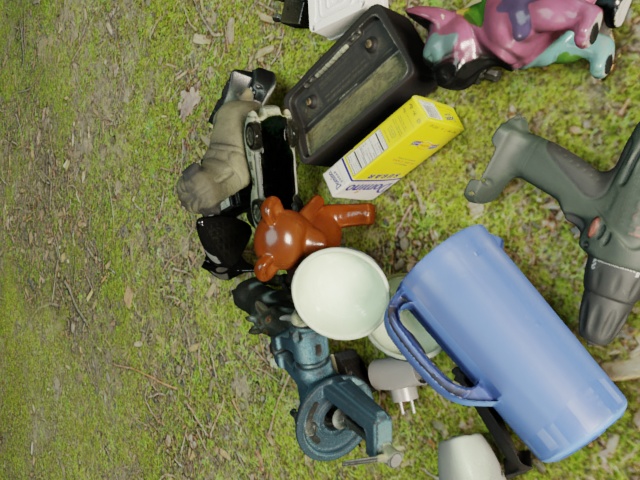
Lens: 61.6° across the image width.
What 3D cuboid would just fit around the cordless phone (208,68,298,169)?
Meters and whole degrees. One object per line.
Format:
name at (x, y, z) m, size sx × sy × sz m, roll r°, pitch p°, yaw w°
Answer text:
cordless phone at (-0.091, -0.195, 0.926) m, size 0.184 × 0.088 × 0.146 m, roll 45°, pitch 119°, yaw 21°

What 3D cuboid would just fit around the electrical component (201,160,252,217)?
electrical component at (-0.178, -0.106, 1.008) m, size 0.115 × 0.058 × 0.134 m, roll -20°, pitch 76°, yaw 40°

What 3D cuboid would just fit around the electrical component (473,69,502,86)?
electrical component at (0.193, -0.232, 0.680) m, size 0.094 × 0.021 × 0.063 m, roll 31°, pitch 111°, yaw 40°

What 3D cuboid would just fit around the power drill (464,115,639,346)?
power drill at (0.262, -0.031, 0.575) m, size 0.208 × 0.086 × 0.231 m, roll 37°, pitch 113°, yaw 42°

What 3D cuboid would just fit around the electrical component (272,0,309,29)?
electrical component at (-0.043, -0.395, 0.890) m, size 0.102 × 0.045 × 0.078 m, roll 34°, pitch 111°, yaw 39°

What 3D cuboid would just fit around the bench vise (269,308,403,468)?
bench vise at (0.024, 0.200, 0.695) m, size 0.241 × 0.129 × 0.223 m, roll 21°, pitch 112°, yaw 58°

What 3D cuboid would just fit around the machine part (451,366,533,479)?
machine part at (0.202, 0.208, 0.640) m, size 0.039 × 0.084 × 0.139 m, roll -32°, pitch 76°, yaw 13°

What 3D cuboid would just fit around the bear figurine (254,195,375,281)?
bear figurine at (-0.006, -0.002, 0.727) m, size 0.132 × 0.196 × 0.120 m, roll 7°, pitch 93°, yaw 14°

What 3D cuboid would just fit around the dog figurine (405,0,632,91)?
dog figurine at (0.210, -0.257, 0.590) m, size 0.219 × 0.108 × 0.191 m, roll 19°, pitch 96°, yaw 36°

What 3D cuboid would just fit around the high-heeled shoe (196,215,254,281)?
high-heeled shoe at (-0.186, 0.009, 0.913) m, size 0.145 × 0.248 × 0.086 m, roll 10°, pitch 68°, yaw 23°

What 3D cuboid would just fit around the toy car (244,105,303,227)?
toy car at (-0.070, -0.101, 0.815) m, size 0.056 × 0.073 × 0.201 m, roll -158°, pitch 62°, yaw -62°

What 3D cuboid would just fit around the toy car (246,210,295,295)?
toy car at (-0.052, -0.003, 0.890) m, size 0.089 × 0.053 × 0.202 m, roll -40°, pitch 61°, yaw 19°

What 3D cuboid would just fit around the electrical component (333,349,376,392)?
electrical component at (0.028, 0.203, 0.815) m, size 0.119 × 0.047 × 0.074 m, roll 45°, pitch 118°, yaw 35°

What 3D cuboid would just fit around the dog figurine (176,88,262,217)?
dog figurine at (-0.148, -0.138, 0.826) m, size 0.121 × 0.190 × 0.172 m, roll -3°, pitch 107°, yaw 22°

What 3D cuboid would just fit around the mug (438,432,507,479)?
mug at (0.182, 0.295, 0.658) m, size 0.109 × 0.081 × 0.107 m, roll 121°, pitch 142°, yaw -61°

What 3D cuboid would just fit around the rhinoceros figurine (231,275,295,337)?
rhinoceros figurine at (-0.076, 0.115, 0.873) m, size 0.191 × 0.112 × 0.073 m, roll 32°, pitch 109°, yaw 48°

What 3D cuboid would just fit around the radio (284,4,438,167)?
radio at (0.050, -0.216, 0.780) m, size 0.229 × 0.073 × 0.131 m, roll -34°, pitch 67°, yaw 38°
